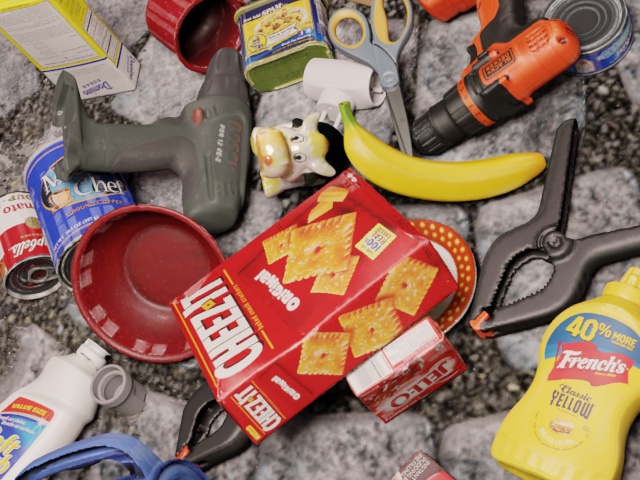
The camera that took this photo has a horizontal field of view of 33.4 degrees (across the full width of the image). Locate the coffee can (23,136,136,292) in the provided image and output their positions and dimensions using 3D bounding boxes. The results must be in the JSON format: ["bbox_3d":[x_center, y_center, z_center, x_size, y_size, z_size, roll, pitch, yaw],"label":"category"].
[{"bbox_3d":[-0.242,-0.028,1.113,0.103,0.102,0.140,-33,54,6],"label":"coffee can"}]

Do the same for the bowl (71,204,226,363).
[{"bbox_3d":[-0.156,0.035,1.035,0.162,0.162,0.055,-19,14,16],"label":"bowl"}]

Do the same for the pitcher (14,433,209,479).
[{"bbox_3d":[-0.210,0.269,0.914,0.243,0.144,0.149,-18,59,19],"label":"pitcher"}]

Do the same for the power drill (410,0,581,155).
[{"bbox_3d":[0.148,-0.190,1.030,0.185,0.057,0.187,-33,50,27],"label":"power drill"}]

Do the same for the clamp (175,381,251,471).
[{"bbox_3d":[-0.079,0.134,0.986,0.171,0.039,0.120,-46,41,-5],"label":"clamp"}]

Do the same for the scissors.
[{"bbox_3d":[0.050,-0.160,1.044,0.096,0.016,0.201,-1,68,17],"label":"scissors"}]

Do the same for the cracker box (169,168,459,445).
[{"bbox_3d":[-0.012,0.048,0.921,0.213,0.072,0.164,-37,34,-2],"label":"cracker box"}]

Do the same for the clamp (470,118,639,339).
[{"bbox_3d":[0.215,0.009,0.912,0.165,0.036,0.210,36,85,34],"label":"clamp"}]

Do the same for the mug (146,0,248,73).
[{"bbox_3d":[-0.133,-0.249,1.200,0.117,0.093,0.082,-25,43,-27],"label":"mug"}]

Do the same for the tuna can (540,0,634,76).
[{"bbox_3d":[0.252,-0.200,1.012,0.086,0.033,0.086,-12,59,20],"label":"tuna can"}]

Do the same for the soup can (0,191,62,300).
[{"bbox_3d":[-0.319,0.005,1.153,0.068,0.068,0.102,-33,54,6],"label":"soup can"}]

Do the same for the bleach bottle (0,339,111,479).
[{"bbox_3d":[-0.299,0.201,1.041,0.103,0.068,0.250,29,76,34],"label":"bleach bottle"}]

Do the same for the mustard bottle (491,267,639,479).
[{"bbox_3d":[0.217,0.107,0.845,0.096,0.058,0.191,19,73,32],"label":"mustard bottle"}]

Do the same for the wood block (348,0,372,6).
[{"bbox_3d":[-0.015,-0.340,1.184,0.206,0.090,0.090,23,75,34],"label":"wood block"}]

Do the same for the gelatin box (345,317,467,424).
[{"bbox_3d":[0.074,0.111,0.902,0.089,0.073,0.030,-34,55,5],"label":"gelatin box"}]

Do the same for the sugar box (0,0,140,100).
[{"bbox_3d":[-0.287,-0.227,1.199,0.093,0.176,0.048,-6,63,22],"label":"sugar box"}]

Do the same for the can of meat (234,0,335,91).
[{"bbox_3d":[-0.037,-0.216,1.147,0.102,0.057,0.084,-18,59,16],"label":"can of meat"}]

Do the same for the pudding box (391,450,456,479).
[{"bbox_3d":[0.078,0.239,0.850,0.113,0.039,0.090,-48,54,-6],"label":"pudding box"}]

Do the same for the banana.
[{"bbox_3d":[0.104,-0.068,0.972,0.197,0.070,0.037,14,26,-5],"label":"banana"}]
